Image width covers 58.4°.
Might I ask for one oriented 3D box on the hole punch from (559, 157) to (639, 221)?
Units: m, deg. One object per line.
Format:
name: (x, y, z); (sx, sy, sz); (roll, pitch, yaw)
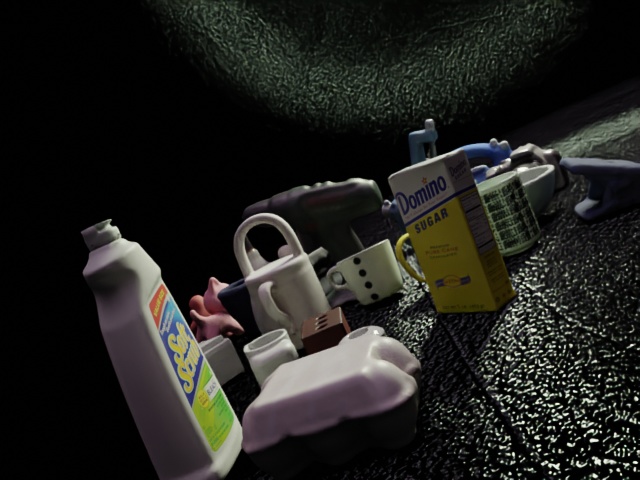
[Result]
hole punch: (0.397, -0.088, 0.797); (0.101, 0.091, 0.109); (-22, 7, 16)

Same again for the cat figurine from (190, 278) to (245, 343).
cat figurine: (-0.188, 0.129, 1.038); (0.067, 0.118, 0.128); (-20, 8, 32)

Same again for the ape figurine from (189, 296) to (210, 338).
ape figurine: (-0.222, 0.150, 1.110); (0.078, 0.092, 0.076); (-29, 8, -37)

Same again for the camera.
camera: (0.375, -0.117, 1.079); (0.142, 0.101, 0.137); (-19, 8, 36)

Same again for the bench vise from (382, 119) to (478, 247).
bench vise: (0.193, -0.102, 1.080); (0.207, 0.220, 0.122); (-21, 7, 22)

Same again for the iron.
iron: (0.354, -0.153, 1.269); (0.257, 0.141, 0.119); (-19, 8, 39)

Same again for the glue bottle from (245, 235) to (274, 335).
glue bottle: (-0.084, 0.070, 0.891); (0.078, 0.173, 0.037); (-29, 8, -37)

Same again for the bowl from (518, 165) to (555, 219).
bowl: (0.311, -0.057, 0.938); (0.167, 0.075, 0.167); (-24, 6, 3)

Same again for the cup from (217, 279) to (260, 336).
cup: (-0.109, 0.112, 0.992); (0.117, 0.095, 0.092); (-21, 7, 28)

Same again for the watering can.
watering can: (-0.058, 0.054, 0.832); (0.101, 0.194, 0.172); (-25, 7, -7)

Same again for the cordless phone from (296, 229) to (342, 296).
cordless phone: (-0.032, 0.020, 1.057); (0.094, 0.185, 0.148); (-18, 9, 41)

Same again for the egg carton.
egg carton: (0.012, 0.135, 0.472); (0.150, 0.069, 0.107); (-22, 7, 15)

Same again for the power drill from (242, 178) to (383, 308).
power drill: (0.009, 0.003, 0.939); (0.229, 0.208, 0.076); (-23, 7, 12)
